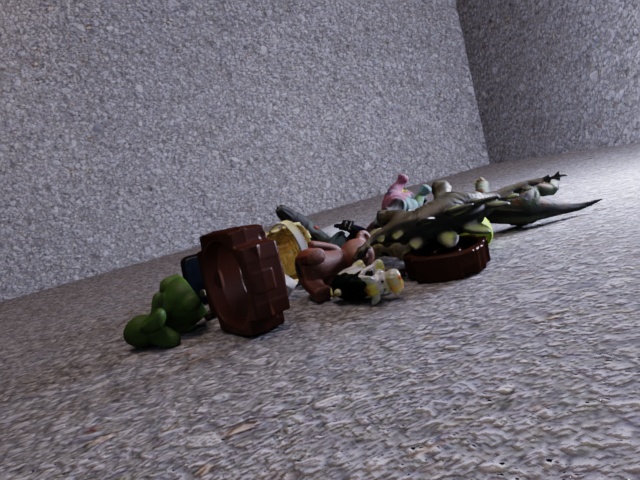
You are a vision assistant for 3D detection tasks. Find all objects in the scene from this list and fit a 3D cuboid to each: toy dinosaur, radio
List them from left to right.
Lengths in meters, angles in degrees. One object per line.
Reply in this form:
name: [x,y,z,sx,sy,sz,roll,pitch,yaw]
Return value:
radio: [-0.255,0.082,1.453,0.230,0.131,0.073,-17,9,-20]
toy dinosaur: [0.283,-0.055,1.138,0.471,0.105,0.199,-26,18,-7]
toy dinosaur: [0.481,-0.081,1.373,0.405,0.131,0.192,-3,25,38]

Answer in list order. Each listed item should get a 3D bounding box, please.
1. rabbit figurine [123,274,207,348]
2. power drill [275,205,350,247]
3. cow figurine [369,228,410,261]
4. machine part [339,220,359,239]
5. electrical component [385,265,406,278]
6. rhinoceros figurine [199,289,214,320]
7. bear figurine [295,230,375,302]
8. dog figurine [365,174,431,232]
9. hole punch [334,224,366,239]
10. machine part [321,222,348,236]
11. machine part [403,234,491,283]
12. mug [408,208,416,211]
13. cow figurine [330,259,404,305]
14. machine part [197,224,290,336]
rabbit figurine: [-0.325,0.172,1.122,0.170,0.121,0.159,-35,21,-16]
power drill: [-0.003,-0.004,1.455,0.207,0.231,0.086,15,68,53]
cow figurine: [0.176,0.010,1.316,0.127,0.085,0.195,-30,17,-17]
machine part: [0.109,-0.001,1.437,0.039,0.138,0.084,-55,26,-15]
electrical component: [0.143,0.076,1.165,0.094,0.021,0.063,-10,9,23]
rhinoceros figurine: [-0.183,0.133,1.207,0.190,0.073,0.112,-11,-3,37]
bear figurine: [0.049,0.052,1.181,0.196,0.120,0.132,-11,9,-18]
dog figurine: [0.208,-0.067,1.509,0.219,0.108,0.191,-55,-10,-18]
hole punch: [0.105,-0.014,1.675,0.116,0.092,0.142,-12,3,-12]
machine part: [0.029,-0.006,1.782,0.079,0.079,0.243,-8,9,41]
machine part: [0.260,0.038,1.099,0.179,0.056,0.179,-14,9,2]
mug: [0.259,-0.030,1.406,0.081,0.107,0.109,-13,5,21]
cow figurine: [0.085,0.084,1.034,0.098,0.068,0.167,-24,7,-24]
machine part: [-0.149,0.074,1.038,0.087,0.200,0.202,-17,7,-37]
